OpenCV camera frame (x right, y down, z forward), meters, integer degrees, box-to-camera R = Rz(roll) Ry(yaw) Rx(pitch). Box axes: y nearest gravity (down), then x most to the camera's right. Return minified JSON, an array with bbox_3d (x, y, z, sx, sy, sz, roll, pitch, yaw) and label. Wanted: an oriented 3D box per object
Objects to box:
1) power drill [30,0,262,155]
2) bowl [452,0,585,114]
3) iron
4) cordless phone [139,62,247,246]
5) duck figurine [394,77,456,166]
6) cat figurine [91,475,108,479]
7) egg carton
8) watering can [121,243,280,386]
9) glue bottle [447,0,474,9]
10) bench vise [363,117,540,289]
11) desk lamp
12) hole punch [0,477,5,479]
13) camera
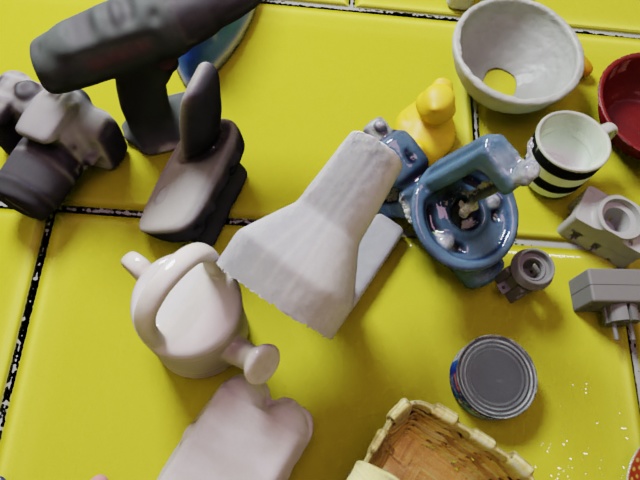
[{"bbox_3d":[-0.168,-0.182,0.610,0.230,0.208,0.075,-18,71,-11],"label":"power drill"},{"bbox_3d":[0.242,-0.223,0.734,0.167,0.075,0.167,2,68,-4],"label":"bowl"},{"bbox_3d":[-0.139,-0.332,0.708,0.118,0.141,0.258,8,68,-1],"label":"iron"},{"bbox_3d":[-0.136,-0.084,0.586,0.094,0.185,0.148,16,68,2],"label":"cordless phone"},{"bbox_3d":[0.133,-0.147,0.688,0.077,0.086,0.105,22,68,4],"label":"duck figurine"},{"bbox_3d":[-0.194,0.267,0.478,0.067,0.118,0.128,6,68,-2],"label":"cat figurine"},{"bbox_3d":[-0.081,0.207,0.538,0.107,0.069,0.150,29,69,7],"label":"egg carton"},{"bbox_3d":[-0.113,0.065,0.524,0.173,0.194,0.101,16,68,2],"label":"watering can"},{"bbox_3d":[0.204,-0.389,0.743,0.037,0.173,0.078,5,68,-2],"label":"glue bottle"},{"bbox_3d":[0.120,-0.052,0.577,0.207,0.220,0.121,30,69,7],"label":"bench vise"},{"bbox_3d":[0.005,0.002,0.549,0.118,0.213,0.203,33,69,9],"label":"desk lamp"},{"bbox_3d":[-0.305,0.266,0.483,0.101,0.091,0.108,-34,75,-16],"label":"hole punch"},{"bbox_3d":[-0.309,-0.103,0.624,0.143,0.101,0.137,22,68,4],"label":"camera"}]
